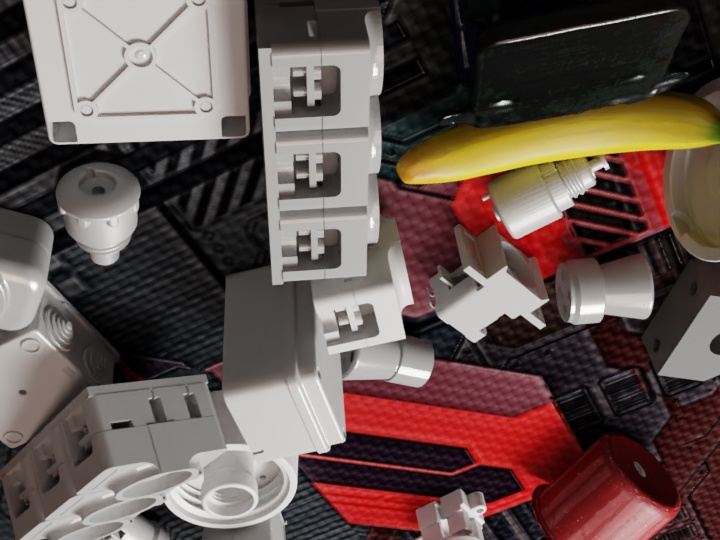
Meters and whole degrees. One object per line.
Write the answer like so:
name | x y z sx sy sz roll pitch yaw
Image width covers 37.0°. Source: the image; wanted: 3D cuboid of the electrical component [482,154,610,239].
electrical component | 0.116 -0.050 0.664 0.078 0.040 0.040 -26 130 14

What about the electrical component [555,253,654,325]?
electrical component | 0.164 0.013 0.724 0.055 0.045 0.045 -5 132 -4

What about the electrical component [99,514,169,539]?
electrical component | -0.181 0.210 0.852 0.040 0.040 0.046 -35 121 21

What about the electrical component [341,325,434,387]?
electrical component | 0.018 0.060 0.747 0.065 0.044 0.044 14 128 -26

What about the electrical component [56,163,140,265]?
electrical component | -0.154 -0.030 0.641 0.048 0.048 0.062 0 138 -8

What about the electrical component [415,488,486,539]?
electrical component | 0.078 0.220 0.887 0.066 0.055 0.048 -30 129 18

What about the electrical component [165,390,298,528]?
electrical component | -0.097 0.147 0.793 0.108 0.060 0.108 -4 132 -5

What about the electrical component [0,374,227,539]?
electrical component | -0.168 0.132 0.724 0.089 0.061 0.150 -2 153 -42

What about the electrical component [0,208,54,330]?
electrical component | -0.236 -0.003 0.640 0.095 0.059 0.053 16 127 -21

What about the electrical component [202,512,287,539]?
electrical component | -0.090 0.223 0.837 0.061 0.096 0.061 -11 132 2

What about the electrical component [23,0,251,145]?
electrical component | -0.112 -0.124 0.554 0.109 0.056 0.108 -3 132 -6

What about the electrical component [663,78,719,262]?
electrical component | 0.236 -0.057 0.635 0.060 0.108 0.108 3 131 -19

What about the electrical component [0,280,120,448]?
electrical component | -0.220 0.064 0.710 0.100 0.048 0.099 -24 130 12

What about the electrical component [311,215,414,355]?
electrical component | 0.000 0.000 0.658 0.056 0.089 0.050 -12 132 2

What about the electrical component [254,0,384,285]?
electrical component | -0.022 -0.078 0.585 0.062 0.089 0.150 -4 132 -5

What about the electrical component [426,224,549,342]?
electrical component | 0.083 0.011 0.713 0.064 0.042 0.081 -37 126 26

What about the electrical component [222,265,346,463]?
electrical component | -0.047 0.056 0.685 0.057 0.113 0.078 -13 132 7
